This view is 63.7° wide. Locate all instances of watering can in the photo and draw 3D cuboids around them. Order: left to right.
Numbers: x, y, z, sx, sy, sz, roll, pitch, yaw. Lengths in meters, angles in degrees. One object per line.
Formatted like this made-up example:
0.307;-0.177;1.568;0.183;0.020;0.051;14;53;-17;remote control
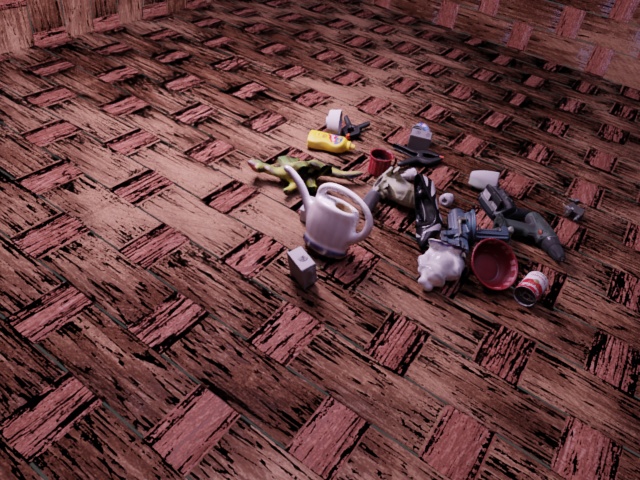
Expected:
0.005;-0.080;1.587;0.351;0.221;0.105;30;25;25;watering can

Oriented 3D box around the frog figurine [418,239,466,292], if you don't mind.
0.360;0.089;1.560;0.137;0.121;0.161;23;77;4;frog figurine

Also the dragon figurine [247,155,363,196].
-0.067;-0.268;1.892;0.412;0.120;0.247;-6;33;-30;dragon figurine
